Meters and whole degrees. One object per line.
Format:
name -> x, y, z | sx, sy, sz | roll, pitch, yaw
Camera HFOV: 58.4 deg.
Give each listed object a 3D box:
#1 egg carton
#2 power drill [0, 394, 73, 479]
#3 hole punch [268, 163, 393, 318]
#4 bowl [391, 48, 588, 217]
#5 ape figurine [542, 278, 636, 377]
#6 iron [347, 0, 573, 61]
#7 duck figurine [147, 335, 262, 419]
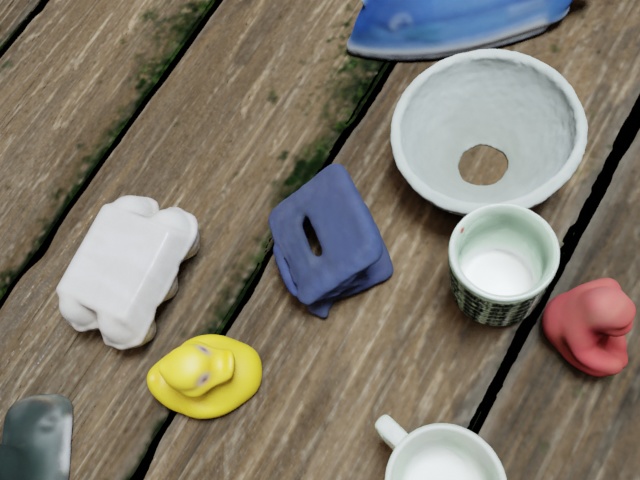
egg carton -> -0.189, 0.029, 0.573 | 0.107, 0.069, 0.150 | 19, 76, 19
power drill -> -0.301, 0.166, 0.473 | 0.075, 0.209, 0.229 | -10, 68, 10
hole punch -> 0.005, 0.002, 0.525 | 0.101, 0.091, 0.108 | -25, 66, 3
bowl -> 0.151, -0.087, 0.532 | 0.167, 0.075, 0.167 | -4, 69, 12
ape figurine -> 0.218, 0.063, 0.451 | 0.076, 0.092, 0.078 | 25, 78, 21
iron -> 0.139, -0.270, 0.565 | 0.258, 0.142, 0.118 | -17, 67, 7
duck figurine -> -0.113, 0.118, 0.513 | 0.104, 0.086, 0.077 | -9, 68, 10
